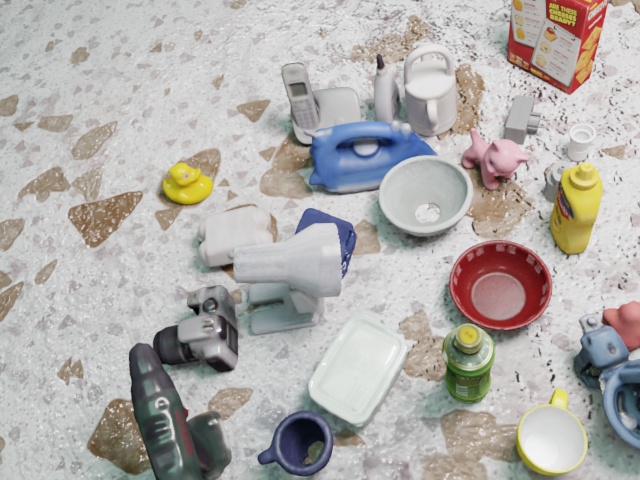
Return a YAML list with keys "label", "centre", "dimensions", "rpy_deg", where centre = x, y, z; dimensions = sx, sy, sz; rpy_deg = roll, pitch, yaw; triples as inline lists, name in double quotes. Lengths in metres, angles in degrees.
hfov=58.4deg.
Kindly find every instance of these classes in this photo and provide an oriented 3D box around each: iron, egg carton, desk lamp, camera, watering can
- label: "iron"
  centre: [0.095, -0.182, 1.099]
  dimensions: [0.258, 0.142, 0.118]
  rpy_deg: [-8, 59, 10]
- label: "egg carton"
  centre: [-0.163, -0.004, 1.102]
  dimensions: [0.150, 0.069, 0.107]
  rpy_deg: [-13, 58, 6]
- label: "desk lamp"
  centre: [-0.048, 0.066, 0.948]
  dimensions: [0.203, 0.214, 0.118]
  rpy_deg: [-12, 58, 7]
- label: "camera"
  centre: [-0.222, 0.158, 1.005]
  dimensions: [0.136, 0.101, 0.143]
  rpy_deg: [-12, 58, 7]
- label: "watering can"
  centre: [0.210, -0.307, 1.112]
  dimensions: [0.101, 0.194, 0.172]
  rpy_deg: [-25, 58, -1]

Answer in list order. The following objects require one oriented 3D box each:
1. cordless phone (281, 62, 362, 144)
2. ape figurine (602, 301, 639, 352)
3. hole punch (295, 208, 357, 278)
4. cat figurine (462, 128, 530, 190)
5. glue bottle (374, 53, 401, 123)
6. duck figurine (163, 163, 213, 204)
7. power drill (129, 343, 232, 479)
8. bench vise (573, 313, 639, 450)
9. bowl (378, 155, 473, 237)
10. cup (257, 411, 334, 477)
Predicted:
- label: "cordless phone"
  centre: [0.003, -0.285, 1.155]
  dimensions: [0.147, 0.185, 0.094]
  rpy_deg: [-10, 59, 9]
- label: "ape figurine"
  centre: [0.466, 0.123, 0.861]
  dimensions: [0.077, 0.092, 0.076]
  rpy_deg: [30, 72, 27]
- label: "hole punch"
  centre: [0.010, 0.004, 1.043]
  dimensions: [0.101, 0.091, 0.109]
  rpy_deg: [9, 63, 18]
- label: "cat figurine"
  centre: [0.317, -0.157, 1.044]
  dimensions: [0.067, 0.118, 0.127]
  rpy_deg: [-35, 58, -7]
- label: "glue bottle"
  centre: [0.129, -0.304, 1.142]
  dimensions: [0.037, 0.173, 0.078]
  rpy_deg: [13, 64, 21]
- label: "duck figurine"
  centre: [-0.284, -0.126, 1.193]
  dimensions: [0.104, 0.086, 0.077]
  rpy_deg: [-4, 60, 12]
- label: "power drill"
  centre: [-0.212, 0.285, 0.865]
  dimensions: [0.075, 0.209, 0.229]
  rpy_deg: [-25, 58, -1]
- label: "bench vise"
  centre: [0.412, 0.188, 0.761]
  dimensions: [0.121, 0.220, 0.206]
  rpy_deg: [-40, 59, -10]
- label: "bowl"
  centre: [0.193, -0.069, 1.049]
  dimensions: [0.167, 0.075, 0.167]
  rpy_deg: [-6, 59, 11]
- label: "cup"
  centre: [-0.029, 0.320, 0.867]
  dimensions: [0.117, 0.095, 0.091]
  rpy_deg: [-22, 58, 1]
